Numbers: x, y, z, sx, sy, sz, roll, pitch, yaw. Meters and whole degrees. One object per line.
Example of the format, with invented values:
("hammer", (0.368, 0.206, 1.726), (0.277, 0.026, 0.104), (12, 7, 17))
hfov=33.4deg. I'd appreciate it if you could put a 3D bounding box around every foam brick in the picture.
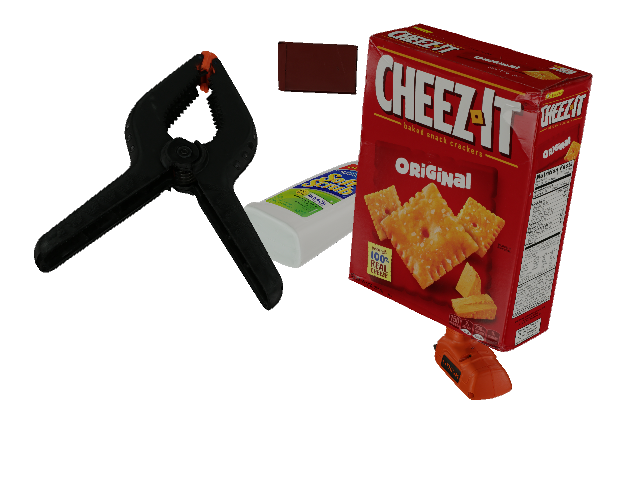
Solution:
("foam brick", (-0.004, -0.181, 1.118), (0.078, 0.051, 0.053), (1, 11, -10))

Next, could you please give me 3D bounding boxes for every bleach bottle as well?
("bleach bottle", (0.023, -0.056, 1.348), (0.103, 0.068, 0.250), (26, 43, 35))

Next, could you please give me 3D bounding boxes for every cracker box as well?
("cracker box", (0.106, -0.042, 0.826), (0.164, 0.214, 0.071), (26, 34, 38))

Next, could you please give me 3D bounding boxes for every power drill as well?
("power drill", (0.167, 0.069, 1.122), (0.057, 0.188, 0.184), (-9, 25, -14))

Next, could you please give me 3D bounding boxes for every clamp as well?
("clamp", (-0.087, -0.045, 0.751), (0.164, 0.210, 0.036), (16, -34, 1))
